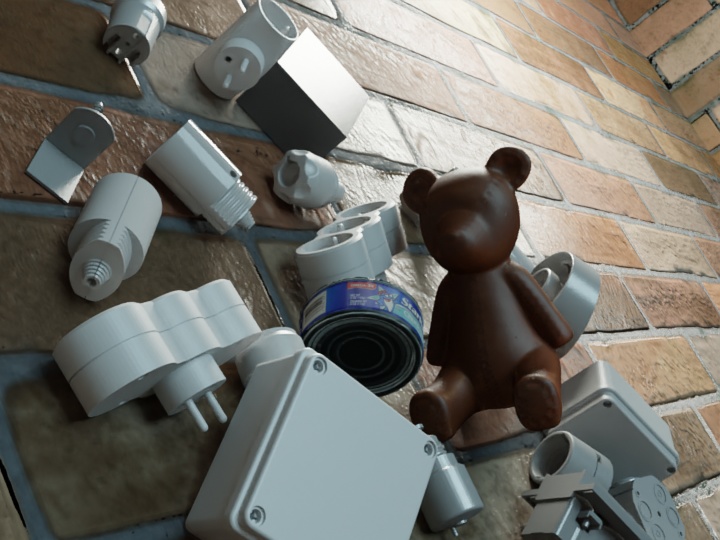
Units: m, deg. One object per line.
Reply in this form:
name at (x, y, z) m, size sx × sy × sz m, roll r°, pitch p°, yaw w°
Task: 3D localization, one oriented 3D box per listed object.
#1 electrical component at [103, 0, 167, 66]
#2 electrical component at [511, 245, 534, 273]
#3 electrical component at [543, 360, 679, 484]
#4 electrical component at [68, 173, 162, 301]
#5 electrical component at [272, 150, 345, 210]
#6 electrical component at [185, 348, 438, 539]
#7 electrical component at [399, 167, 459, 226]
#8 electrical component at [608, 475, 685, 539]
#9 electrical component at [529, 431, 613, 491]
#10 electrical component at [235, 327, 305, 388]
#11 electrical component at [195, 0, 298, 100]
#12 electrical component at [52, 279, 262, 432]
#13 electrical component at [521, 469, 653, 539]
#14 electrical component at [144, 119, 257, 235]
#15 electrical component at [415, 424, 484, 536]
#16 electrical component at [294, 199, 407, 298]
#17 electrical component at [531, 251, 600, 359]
electrical component at (-0.165, -0.175, 0.782) m, size 0.040 × 0.040 × 0.046 m, roll 39°, pitch 35°, yaw -27°
electrical component at (0.131, -0.020, 1.070) m, size 0.081 × 0.043 × 0.043 m, roll 46°, pitch 27°, yaw -14°
electrical component at (0.228, 0.150, 0.981) m, size 0.113 × 0.078 × 0.057 m, roll 44°, pitch 25°, yaw -18°
electrical component at (-0.143, -0.017, 0.615) m, size 0.043 × 0.043 × 0.081 m, roll 41°, pitch 28°, yaw -23°
electrical component at (-0.037, -0.069, 0.854) m, size 0.062 × 0.043 × 0.043 m, roll 18°, pitch 43°, yaw -52°
electrical component at (-0.023, 0.118, 0.592) m, size 0.109 × 0.056 × 0.108 m, roll 40°, pitch 55°, yaw -26°
electrical component at (0.071, -0.073, 1.015) m, size 0.043 × 0.062 × 0.043 m, roll 39°, pitch 29°, yaw -27°
electrical component at (0.239, 0.220, 0.933) m, size 0.080 × 0.051 × 0.080 m, roll 30°, pitch 43°, yaw -32°
electrical component at (0.176, 0.168, 0.901) m, size 0.047 × 0.055 × 0.055 m, roll 38°, pitch 30°, yaw -21°
electrical component at (-0.049, 0.069, 0.662) m, size 0.045 × 0.045 × 0.055 m, roll 16°, pitch 44°, yaw -51°
electrical component at (-0.093, -0.166, 0.845) m, size 0.043 × 0.077 × 0.079 m, roll 42°, pitch 28°, yaw -21°
electrical component at (-0.099, 0.055, 0.590) m, size 0.073 × 0.052 × 0.138 m, roll 57°, pitch 25°, yaw 8°
electrical component at (0.185, 0.219, 0.833) m, size 0.121 × 0.079 × 0.063 m, roll 46°, pitch 56°, yaw -15°
electrical component at (-0.103, -0.058, 0.733) m, size 0.081 × 0.043 × 0.043 m, roll 47°, pitch 27°, yaw -13°
electrical component at (0.054, 0.144, 0.745) m, size 0.040 × 0.040 × 0.078 m, roll 9°, pitch 49°, yaw -55°
electrical component at (0.000, 0.000, 0.823) m, size 0.138 × 0.052 × 0.073 m, roll -47°, pitch 123°, yaw -64°
electrical component at (0.193, 0.033, 1.051) m, size 0.064 × 0.099 × 0.099 m, roll 38°, pitch 29°, yaw -16°
